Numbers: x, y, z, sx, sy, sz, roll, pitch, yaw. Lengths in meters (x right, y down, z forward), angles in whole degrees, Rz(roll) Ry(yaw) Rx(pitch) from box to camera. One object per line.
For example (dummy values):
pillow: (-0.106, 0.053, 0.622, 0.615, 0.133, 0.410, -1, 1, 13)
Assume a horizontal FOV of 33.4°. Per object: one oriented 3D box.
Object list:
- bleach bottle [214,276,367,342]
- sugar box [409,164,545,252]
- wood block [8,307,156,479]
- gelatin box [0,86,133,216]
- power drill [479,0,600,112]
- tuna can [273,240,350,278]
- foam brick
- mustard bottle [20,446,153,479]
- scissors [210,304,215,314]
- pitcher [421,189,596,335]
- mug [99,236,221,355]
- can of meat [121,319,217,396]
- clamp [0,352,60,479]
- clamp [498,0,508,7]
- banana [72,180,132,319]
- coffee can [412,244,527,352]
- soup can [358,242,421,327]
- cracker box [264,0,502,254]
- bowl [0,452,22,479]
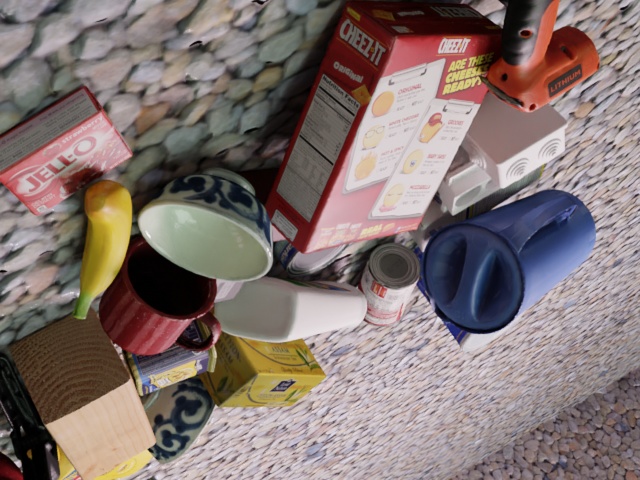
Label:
bleach bottle: (-0.017, 0.074, 1.226, 0.250, 0.103, 0.068, 3, 96, -67)
sugar box: (0.185, -0.060, 1.280, 0.176, 0.048, 0.093, -29, 161, -5)
wood block: (-0.235, 0.161, 1.081, 0.090, 0.091, 0.206, -28, 156, -14)
gelatin box: (-0.189, -0.063, 0.774, 0.089, 0.030, 0.073, -33, 157, -5)
power drill: (0.199, -0.209, 0.866, 0.184, 0.057, 0.188, -30, 142, -20)
tuna can: (-0.008, 0.001, 1.149, 0.086, 0.034, 0.086, -29, 157, -14)
foam brick: (-0.052, -0.032, 0.999, 0.078, 0.051, 0.053, -9, 146, -47)
mustard bottle: (-0.276, 0.247, 1.242, 0.096, 0.058, 0.191, -38, 157, 19)
scissors: (-0.187, 0.124, 1.172, 0.202, 0.016, 0.096, -42, 155, 18)
pitcher: (0.244, 0.009, 1.283, 0.242, 0.149, 0.145, -24, 112, -49)
mug: (-0.144, 0.060, 0.983, 0.082, 0.117, 0.093, -48, -172, 43)
can of meat: (-0.156, 0.116, 1.091, 0.083, 0.057, 0.102, -20, 165, -14)
clamp: (-0.283, 0.207, 1.054, 0.036, 0.164, 0.210, -17, 164, -10)
clamp: (0.183, -0.258, 0.889, 0.120, 0.039, 0.171, -28, 156, -6)
banana: (-0.175, -0.004, 0.870, 0.037, 0.069, 0.198, 11, 148, -8)
coffee can: (0.189, 0.061, 1.399, 0.102, 0.140, 0.103, -29, 157, -14)
soup can: (0.084, 0.057, 1.343, 0.068, 0.068, 0.102, -25, 155, -23)
cracker box: (0.056, -0.100, 0.934, 0.163, 0.072, 0.214, -12, 135, -45)
bowl: (-0.369, 0.247, 1.079, 0.162, 0.055, 0.162, -10, 152, -6)
